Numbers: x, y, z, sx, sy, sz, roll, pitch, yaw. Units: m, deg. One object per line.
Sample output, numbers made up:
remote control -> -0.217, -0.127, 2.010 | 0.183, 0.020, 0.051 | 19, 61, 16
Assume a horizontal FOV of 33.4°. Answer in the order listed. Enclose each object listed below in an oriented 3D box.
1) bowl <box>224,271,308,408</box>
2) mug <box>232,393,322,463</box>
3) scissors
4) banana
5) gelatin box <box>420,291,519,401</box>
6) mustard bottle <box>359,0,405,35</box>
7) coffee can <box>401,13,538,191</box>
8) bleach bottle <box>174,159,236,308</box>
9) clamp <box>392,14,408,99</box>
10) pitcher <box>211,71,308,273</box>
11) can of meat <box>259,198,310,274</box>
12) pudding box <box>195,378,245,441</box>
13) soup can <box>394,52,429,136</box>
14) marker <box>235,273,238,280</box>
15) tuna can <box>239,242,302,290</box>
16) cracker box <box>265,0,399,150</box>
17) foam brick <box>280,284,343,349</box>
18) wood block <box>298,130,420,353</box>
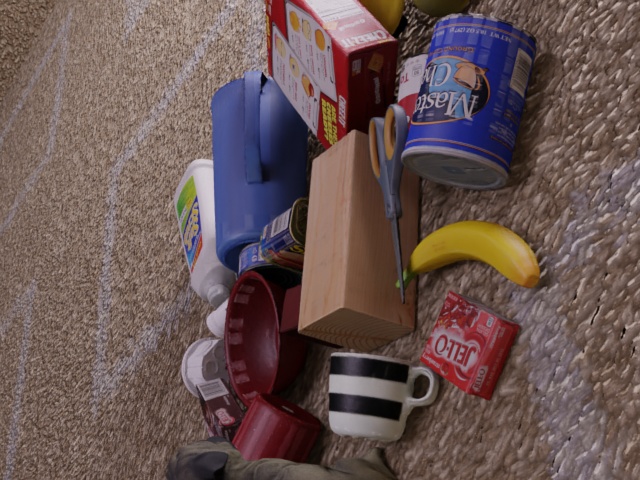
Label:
bowl -> -0.058, 0.117, 1.255 | 0.162, 0.055, 0.162 | -3, 87, 63
mug -> -0.050, 0.219, 1.172 | 0.081, 0.093, 0.117 | -64, 0, 2
scissors -> 0.077, -0.047, 1.053 | 0.096, 0.016, 0.202 | 113, 152, -55
banana -> 0.143, 0.014, 0.996 | 0.198, 0.037, 0.069 | -7, 70, 60
gelatin box -> 0.134, 0.094, 0.965 | 0.089, 0.030, 0.073 | 33, 103, 63
mustard bottle -> 0.066, -0.317, 1.276 | 0.191, 0.058, 0.096 | -92, 0, -61
coffee can -> 0.143, -0.130, 1.019 | 0.103, 0.102, 0.140 | -5, 67, 61
bleach bottle -> -0.158, -0.004, 1.539 | 0.103, 0.068, 0.251 | -58, 31, 30
clamp -> 0.049, -0.214, 1.324 | 0.172, 0.039, 0.120 | -3, 63, 54
pitcher -> -0.079, -0.086, 1.367 | 0.145, 0.149, 0.243 | -29, 50, 38
can of meat -> -0.008, 0.002, 1.215 | 0.084, 0.102, 0.057 | -30, 46, 55
pudding box -> -0.110, 0.229, 1.275 | 0.114, 0.039, 0.090 | -133, 30, -62
soup can -> 0.114, -0.136, 1.115 | 0.069, 0.068, 0.102 | -28, 49, 53
marker -> -0.099, 0.073, 1.426 | 0.020, 0.020, 0.121 | -53, 31, 30
tuna can -> -0.056, 0.036, 1.297 | 0.086, 0.086, 0.034 | -38, 42, 46
cracker box -> 0.009, -0.210, 1.229 | 0.214, 0.072, 0.164 | 54, 156, 39
foam brick -> 0.003, 0.083, 1.164 | 0.053, 0.078, 0.051 | -23, 54, 56
wood block -> 0.043, 0.002, 1.130 | 0.090, 0.090, 0.206 | -33, 45, 50
